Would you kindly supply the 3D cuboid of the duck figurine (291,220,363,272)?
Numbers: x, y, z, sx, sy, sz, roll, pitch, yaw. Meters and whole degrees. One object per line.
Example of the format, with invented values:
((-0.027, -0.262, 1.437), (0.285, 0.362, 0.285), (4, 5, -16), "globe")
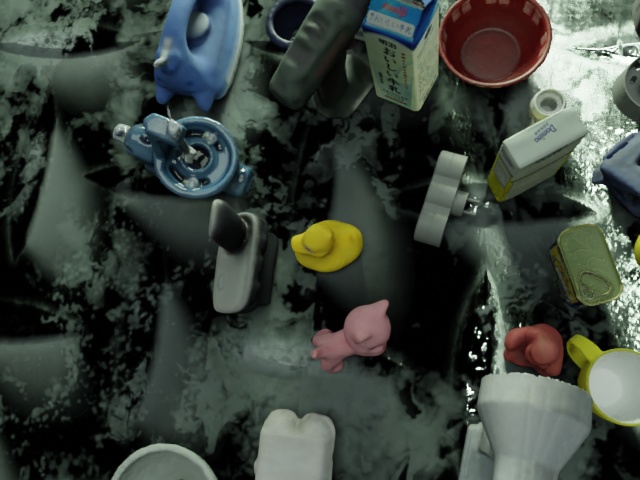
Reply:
((0.008, 0.003, 0.821), (0.104, 0.086, 0.077), (-9, 77, 8), "duck figurine")

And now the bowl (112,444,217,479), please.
((-0.204, 0.363, 0.789), (0.167, 0.075, 0.167), (-2, 78, 10), "bowl")

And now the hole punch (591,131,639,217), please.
((0.437, -0.098, 0.762), (0.108, 0.091, 0.101), (-39, 74, 1), "hole punch")

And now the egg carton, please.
((-0.035, 0.308, 0.773), (0.107, 0.069, 0.150), (3, 79, 11), "egg carton")

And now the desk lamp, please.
((0.228, 0.257, 0.661), (0.117, 0.214, 0.203), (11, 80, 13), "desk lamp")

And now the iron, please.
((-0.196, -0.343, 0.901), (0.118, 0.141, 0.258), (11, 81, 13), "iron")

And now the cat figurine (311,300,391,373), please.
((0.045, 0.131, 0.771), (0.127, 0.118, 0.067), (-26, 75, 4), "cat figurine")

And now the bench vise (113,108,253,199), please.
((-0.218, -0.124, 0.819), (0.207, 0.220, 0.121), (1, 78, 11), "bench vise")

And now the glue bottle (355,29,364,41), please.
((0.070, -0.350, 0.838), (0.078, 0.173, 0.037), (18, 82, 14), "glue bottle")

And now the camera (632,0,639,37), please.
((0.524, -0.305, 0.784), (0.143, 0.101, 0.137), (-1, 78, 10), "camera")

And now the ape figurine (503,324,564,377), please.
((0.282, 0.142, 0.739), (0.076, 0.092, 0.077), (-34, 74, 2), "ape figurine")

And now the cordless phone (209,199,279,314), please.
((-0.126, 0.025, 0.789), (0.094, 0.185, 0.147), (0, 78, 11), "cordless phone")

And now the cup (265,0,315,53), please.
((-0.029, -0.330, 0.893), (0.091, 0.095, 0.118), (-1, 78, 10), "cup")

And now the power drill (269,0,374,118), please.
((0.025, -0.268, 0.811), (0.075, 0.208, 0.230), (36, 86, 15), "power drill")
